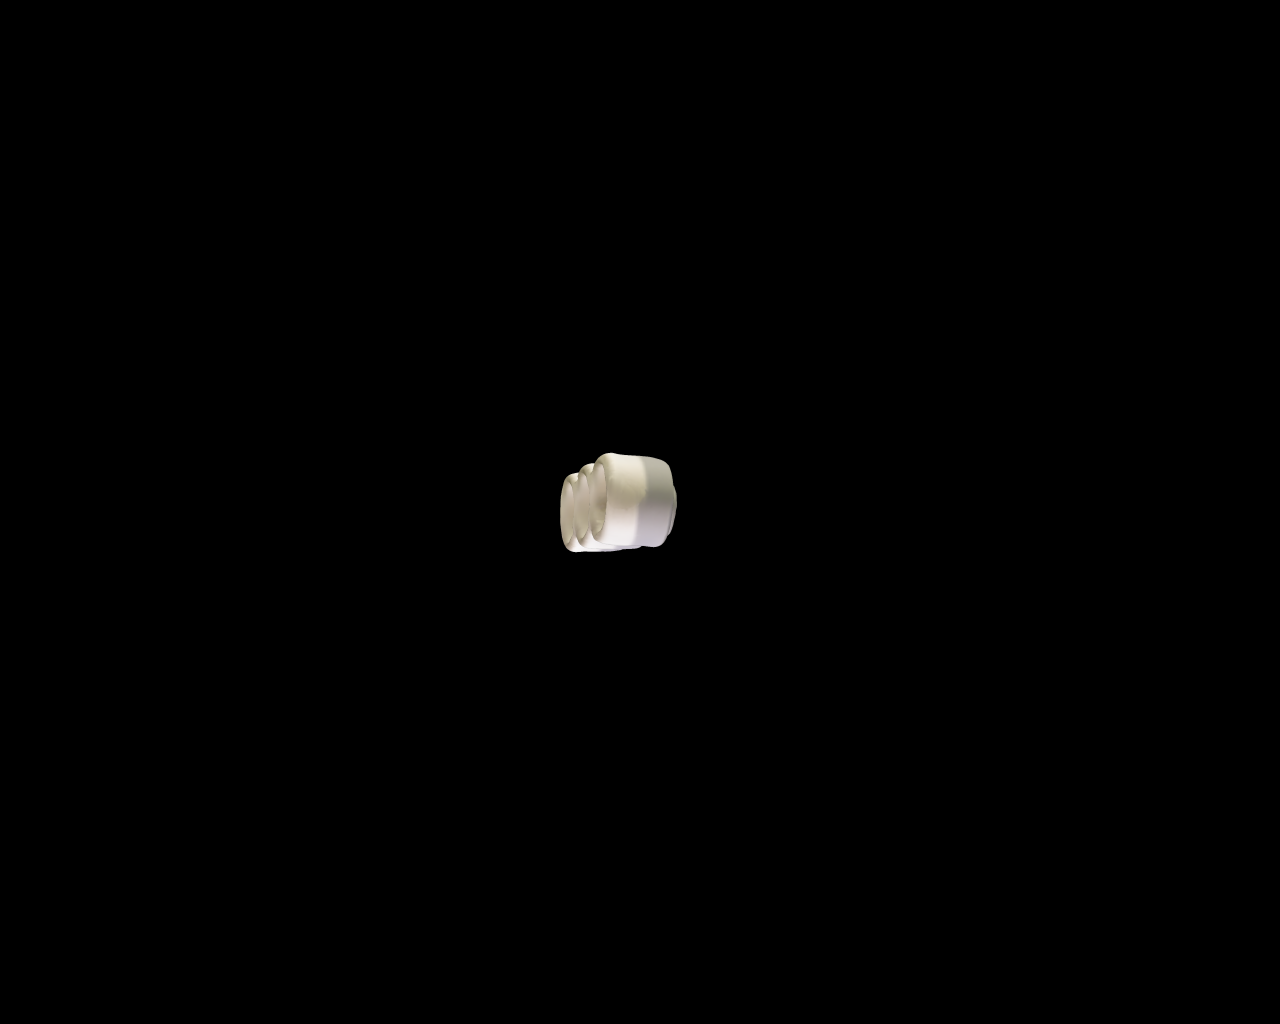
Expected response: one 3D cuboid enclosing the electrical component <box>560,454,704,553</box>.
[{"bbox_3d":[0.001,-0.003,0.650,0.074,0.052,0.138,1,-5,-15],"label":"electrical component"}]
